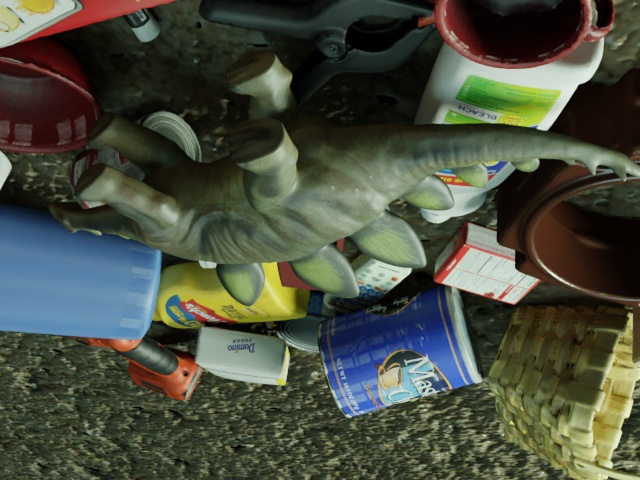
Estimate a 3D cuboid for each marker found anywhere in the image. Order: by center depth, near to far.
[{"bbox_3d":[-0.150,-0.188,0.759,0.020,0.020,0.121,-4,146,23],"label":"marker"}]

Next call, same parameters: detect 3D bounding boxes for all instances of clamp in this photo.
[{"bbox_3d":[0.010,-0.140,0.771,0.172,0.039,0.120,-2,147,20],"label":"clamp"}]

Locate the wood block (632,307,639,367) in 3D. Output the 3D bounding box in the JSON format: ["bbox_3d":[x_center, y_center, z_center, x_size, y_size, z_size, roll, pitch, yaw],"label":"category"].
[{"bbox_3d":[0.372,0.048,0.920,0.090,0.090,0.206,21,148,-17],"label":"wood block"}]

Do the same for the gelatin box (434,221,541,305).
[{"bbox_3d":[0.161,0.023,1.001,0.089,0.030,0.073,16,147,-9],"label":"gelatin box"}]

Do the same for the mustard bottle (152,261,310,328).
[{"bbox_3d":[-0.113,0.057,1.112,0.192,0.058,0.096,-8,149,29],"label":"mustard bottle"}]

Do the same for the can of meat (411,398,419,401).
[{"bbox_3d":[0.088,0.135,1.182,0.083,0.057,0.102,20,148,-20],"label":"can of meat"}]

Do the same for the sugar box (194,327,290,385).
[{"bbox_3d":[-0.083,0.130,1.185,0.093,0.048,0.176,8,167,1],"label":"sugar box"}]

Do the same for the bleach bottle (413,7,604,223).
[{"bbox_3d":[0.123,-0.084,0.810,0.102,0.068,0.251,11,151,-2],"label":"bleach bottle"}]

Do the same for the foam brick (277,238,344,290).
[{"bbox_3d":[-0.006,0.001,0.970,0.053,0.078,0.051,6,147,7],"label":"foam brick"}]

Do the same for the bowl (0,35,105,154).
[{"bbox_3d":[-0.245,-0.126,0.839,0.162,0.055,0.162,4,158,1],"label":"bowl"}]

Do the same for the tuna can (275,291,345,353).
[{"bbox_3d":[-0.004,0.089,1.155,0.086,0.033,0.086,8,149,5],"label":"tuna can"}]

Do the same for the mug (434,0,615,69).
[{"bbox_3d":[0.131,-0.162,0.657,0.117,0.081,0.093,19,148,-14],"label":"mug"}]

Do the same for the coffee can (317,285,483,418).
[{"bbox_3d":[0.080,0.110,1.064,0.140,0.103,0.102,-17,142,13],"label":"coffee can"}]

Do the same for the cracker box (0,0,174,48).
[{"bbox_3d":[-0.209,-0.203,0.655,0.214,0.072,0.164,-10,144,19],"label":"cracker box"}]

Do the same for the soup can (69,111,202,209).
[{"bbox_3d":[-0.159,-0.063,0.920,0.102,0.068,0.068,-21,137,41],"label":"soup can"}]

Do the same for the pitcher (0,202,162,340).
[{"bbox_3d":[-0.285,0.027,1.051,0.242,0.149,0.145,9,143,-15],"label":"pitcher"}]

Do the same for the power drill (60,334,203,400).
[{"bbox_3d":[-0.236,0.116,1.224,0.185,0.057,0.187,13,161,38],"label":"power drill"}]
